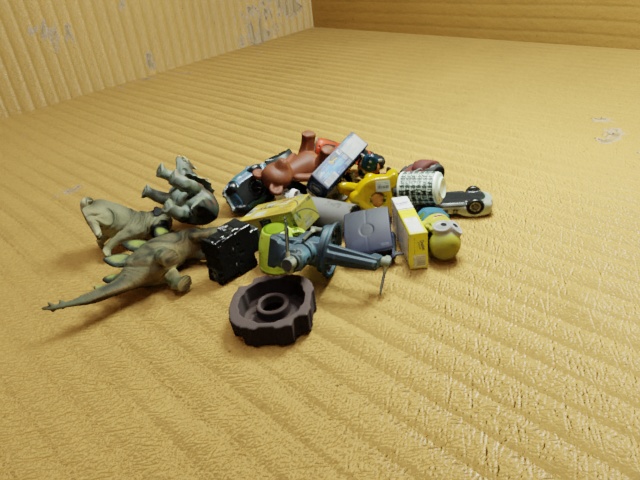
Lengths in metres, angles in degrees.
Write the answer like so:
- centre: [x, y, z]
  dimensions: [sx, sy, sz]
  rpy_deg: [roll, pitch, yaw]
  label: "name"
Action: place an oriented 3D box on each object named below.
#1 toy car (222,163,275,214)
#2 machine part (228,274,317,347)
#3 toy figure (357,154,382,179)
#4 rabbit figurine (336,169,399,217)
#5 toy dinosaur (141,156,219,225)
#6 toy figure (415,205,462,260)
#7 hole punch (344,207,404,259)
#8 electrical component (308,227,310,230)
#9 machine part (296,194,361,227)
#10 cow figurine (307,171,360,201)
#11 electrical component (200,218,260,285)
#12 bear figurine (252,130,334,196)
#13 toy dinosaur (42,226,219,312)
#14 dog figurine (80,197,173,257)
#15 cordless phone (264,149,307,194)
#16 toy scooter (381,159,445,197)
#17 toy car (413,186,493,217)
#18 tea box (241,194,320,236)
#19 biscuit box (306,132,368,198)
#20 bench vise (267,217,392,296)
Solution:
- centre: [-0.204, -0.138, 1.495]
  dimensions: [0.162, 0.109, 0.103]
  rpy_deg: [-39, 19, -25]
  label: "toy car"
- centre: [-0.091, 0.136, 1.051]
  dimensions: [0.179, 0.055, 0.179]
  rpy_deg: [-6, 32, 4]
  label: "machine part"
- centre: [0.135, -0.194, 1.457]
  dimensions: [0.064, 0.057, 0.154]
  rpy_deg: [-10, -6, 3]
  label: "toy figure"
- centre: [0.129, -0.115, 1.393]
  dimensions: [0.162, 0.121, 0.173]
  rpy_deg: [-14, 16, 6]
  label: "rabbit figurine"
- centre: [-0.321, -0.098, 1.357]
  dimensions: [0.192, 0.131, 0.405]
  rpy_deg: [20, 13, -37]
  label: "toy dinosaur"
- centre: [0.265, -0.021, 1.216]
  dimensions: [0.082, 0.089, 0.180]
  rpy_deg: [-18, 23, -4]
  label: "toy figure"
- centre: [0.111, -0.008, 1.205]
  dimensions: [0.142, 0.092, 0.116]
  rpy_deg: [-8, 34, 11]
  label: "hole punch"
- centre: [-0.001, -0.003, 1.277]
  dimensions: [0.102, 0.045, 0.078]
  rpy_deg: [22, 13, 35]
  label: "electrical component"
- centre: [0.014, -0.066, 1.337]
  dimensions: [0.244, 0.079, 0.079]
  rpy_deg: [14, 37, 31]
  label: "machine part"
- centre: [0.042, -0.157, 1.465]
  dimensions: [0.167, 0.098, 0.068]
  rpy_deg: [-24, 29, -26]
  label: "cow figurine"
- centre: [-0.194, 0.020, 1.205]
  dimensions: [0.058, 0.114, 0.134]
  rpy_deg: [23, 44, 37]
  label: "electrical component"
- centre: [-0.075, -0.205, 1.453]
  dimensions: [0.196, 0.131, 0.120]
  rpy_deg: [-19, 53, -40]
  label: "bear figurine"
- centre: [-0.372, 0.053, 1.207]
  dimensions: [0.199, 0.104, 0.471]
  rpy_deg: [6, 24, 34]
  label: "toy dinosaur"
- centre: [-0.483, -0.062, 1.352]
  dimensions: [0.190, 0.172, 0.121]
  rpy_deg: [-30, 48, -21]
  label: "dog figurine"
- centre: [-0.063, -0.181, 1.564]
  dimensions: [0.184, 0.088, 0.146]
  rpy_deg: [30, 44, 29]
  label: "cordless phone"
- centre: [0.243, -0.175, 1.480]
  dimensions: [0.184, 0.075, 0.135]
  rpy_deg: [-29, 36, -24]
  label: "toy scooter"
- centre: [0.326, -0.092, 1.342]
  dimensions: [0.202, 0.056, 0.073]
  rpy_deg: [-3, 38, 10]
  label: "toy car"
- centre: [-0.099, -0.050, 1.302]
  dimensions: [0.170, 0.068, 0.098]
  rpy_deg: [-7, 27, 36]
  label: "tea box"
- centre: [0.045, -0.194, 1.402]
  dimensions: [0.059, 0.062, 0.203]
  rpy_deg: [39, 59, 3]
  label: "biscuit box"
- centre: [0.022, 0.028, 1.094]
  dimensions: [0.241, 0.128, 0.223]
  rpy_deg: [12, 6, 15]
  label: "bench vise"
